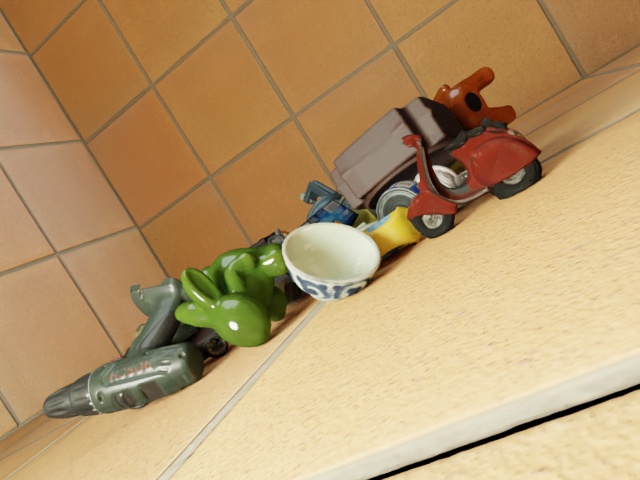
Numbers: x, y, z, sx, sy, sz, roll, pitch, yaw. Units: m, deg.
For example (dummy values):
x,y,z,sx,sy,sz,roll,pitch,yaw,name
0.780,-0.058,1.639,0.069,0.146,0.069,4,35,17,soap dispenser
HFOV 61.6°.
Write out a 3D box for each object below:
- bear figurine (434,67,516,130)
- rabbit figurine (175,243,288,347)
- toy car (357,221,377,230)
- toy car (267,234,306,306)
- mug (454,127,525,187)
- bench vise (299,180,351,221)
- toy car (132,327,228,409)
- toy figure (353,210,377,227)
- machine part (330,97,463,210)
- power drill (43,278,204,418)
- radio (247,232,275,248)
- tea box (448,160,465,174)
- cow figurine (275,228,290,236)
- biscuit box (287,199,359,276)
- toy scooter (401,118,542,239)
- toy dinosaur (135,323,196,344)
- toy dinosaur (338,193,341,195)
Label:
x,y,z,sx,sy,sz,roll,pitch,yaw,name
0.245,-0.217,1.015,0.132,0.120,0.196,-27,-5,-26,bear figurine
-0.115,0.077,0.745,0.159,0.121,0.170,10,23,-12,rabbit figurine
0.123,-0.028,0.924,0.202,0.056,0.073,-33,2,-17,toy car
-0.075,0.066,0.919,0.103,0.109,0.161,21,37,38,toy car
0.251,-0.107,0.790,0.109,0.081,0.107,-36,-10,15,mug
0.031,-0.081,1.174,0.129,0.223,0.241,3,21,-35,bench vise
-0.227,0.193,0.839,0.202,0.053,0.089,-34,23,-14,toy car
0.075,-0.024,1.039,0.180,0.089,0.082,-27,43,6,toy figure
0.134,-0.134,0.889,0.201,0.087,0.201,-40,-16,28,machine part
-0.273,0.154,0.789,0.232,0.085,0.207,-13,31,14,power drill
-0.116,0.055,1.352,0.073,0.131,0.229,-33,2,5,radio
0.236,-0.109,1.009,0.170,0.068,0.098,-28,4,33,tea box
-0.102,0.059,1.157,0.195,0.127,0.085,-34,5,2,cow figurine
-0.002,-0.003,0.903,0.203,0.059,0.062,-43,-18,-58,biscuit box
0.179,-0.096,0.687,0.184,0.135,0.075,-30,1,14,toy scooter
-0.294,0.195,1.114,0.199,0.105,0.471,-26,10,35,toy dinosaur
0.178,-0.114,1.440,0.405,0.131,0.192,-25,-2,-44,toy dinosaur
